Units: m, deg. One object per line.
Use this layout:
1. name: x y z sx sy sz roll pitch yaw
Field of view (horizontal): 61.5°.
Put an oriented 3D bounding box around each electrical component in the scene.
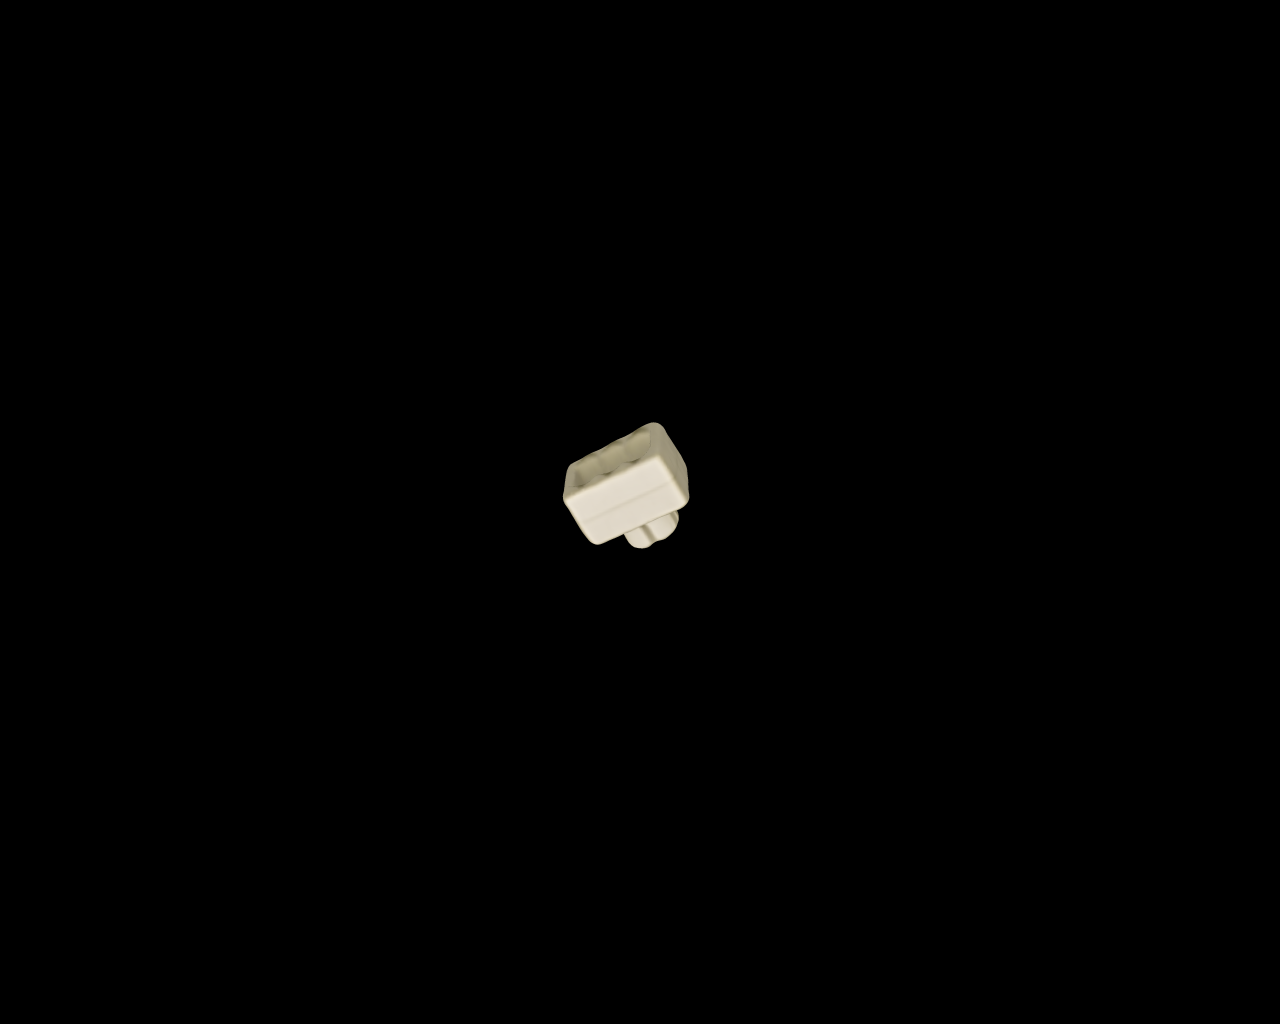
1. electrical component: 0.001 -0.003 0.650 0.065 0.076 0.047 -25 27 14
